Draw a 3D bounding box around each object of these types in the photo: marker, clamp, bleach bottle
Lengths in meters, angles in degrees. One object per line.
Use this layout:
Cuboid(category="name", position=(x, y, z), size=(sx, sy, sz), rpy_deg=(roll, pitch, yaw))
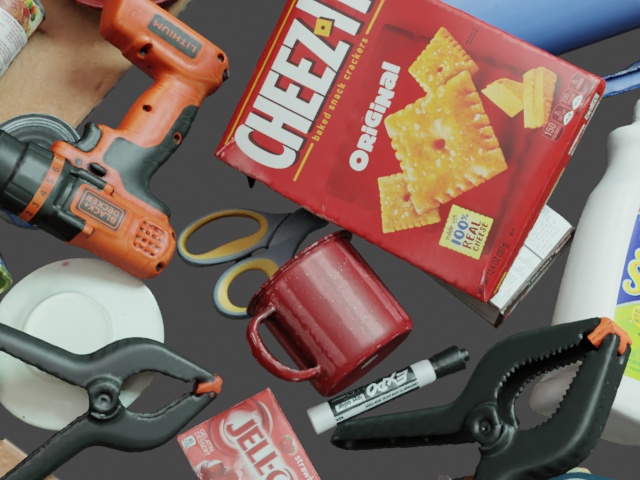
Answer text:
Cuboid(category="marker", position=(0.049, 0.104, 0.749), size=(0.121, 0.020, 0.020), rpy_deg=(-23, 69, -7))
Cuboid(category="clamp", position=(0.103, 0.119, 0.673), size=(0.210, 0.036, 0.165), rpy_deg=(-49, 47, 8))
Cuboid(category="clamp", position=(-0.154, 0.119, 0.731), size=(0.171, 0.039, 0.120), rpy_deg=(3, 93, -10))
Cuboid(category="bleach bottle", position=(0.215, 0.009, 0.746), size=(0.102, 0.068, 0.250), rpy_deg=(24, 66, -23))

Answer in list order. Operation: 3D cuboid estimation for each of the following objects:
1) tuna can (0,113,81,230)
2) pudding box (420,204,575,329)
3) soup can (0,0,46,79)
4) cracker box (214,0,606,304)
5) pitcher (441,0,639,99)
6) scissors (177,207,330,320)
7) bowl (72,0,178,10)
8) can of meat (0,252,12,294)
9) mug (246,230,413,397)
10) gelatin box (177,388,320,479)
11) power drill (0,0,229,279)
Cuboid(category="tuna can", position=(-0.217, -0.053, 0.814), size=(0.086, 0.034, 0.086), rpy_deg=(-1, 68, 2))
Cuboid(category="pudding box", position=(0.115, -0.006, 0.780), size=(0.113, 0.039, 0.090), rpy_deg=(39, 76, 18))
Cuboid(category="soup can", position=(-0.272, -0.155, 0.839), size=(0.068, 0.068, 0.102), rpy_deg=(25, 72, 11))
Cuboid(category="cracker box", position=(0.059, -0.079, 0.721), size=(0.214, 0.072, 0.164), rpy_deg=(29, 99, 12))
Cuboid(category="pitcher", position=(0.176, -0.190, 0.810), size=(0.243, 0.145, 0.149), rpy_deg=(-23, 50, -3))
Cuboid(category="scissors", position=(-0.005, 0.001, 0.794), size=(0.201, 0.016, 0.096), rpy_deg=(-11, 70, -2))
Cuboid(category="bowl", position=(-0.153, -0.242, 0.875), size=(0.162, 0.055, 0.162), rpy_deg=(-1, 68, 2))
Cuboid(category="can of meat", position=(-0.287, 0.012, 0.780), size=(0.102, 0.057, 0.084), rpy_deg=(-26, 72, -8))
Cuboid(category="mug", position=(0.002, 0.057, 0.726), size=(0.117, 0.093, 0.081), rpy_deg=(-26, 72, -42))
Cuboid(category="gelatin box", position=(-0.045, 0.156, 0.726), size=(0.073, 0.030, 0.089), rpy_deg=(-27, 70, -10))
Cuboid(category="power drill", position=(-0.161, -0.088, 0.778), size=(0.184, 0.057, 0.187), rpy_deg=(33, 68, -23))
